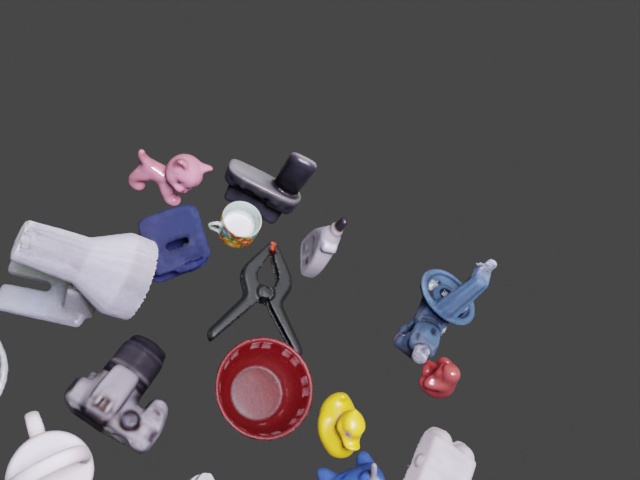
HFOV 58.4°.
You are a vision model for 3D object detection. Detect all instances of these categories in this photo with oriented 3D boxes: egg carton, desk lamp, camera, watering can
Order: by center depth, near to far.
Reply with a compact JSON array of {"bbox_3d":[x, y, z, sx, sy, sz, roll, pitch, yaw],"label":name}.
[{"bbox_3d":[-0.328,0.296,0.709,0.173,0.193,0.101,45,56,1],"label":"watering can"},{"bbox_3d":[-0.345,0.050,0.808,0.204,0.213,0.118,15,61,-17],"label":"desk lamp"},{"bbox_3d":[-0.272,0.215,0.830,0.143,0.100,0.137,35,57,-5],"label":"camera"},{"bbox_3d":[0.199,0.401,0.973,0.107,0.069,0.150,35,57,-5],"label":"egg carton"}]

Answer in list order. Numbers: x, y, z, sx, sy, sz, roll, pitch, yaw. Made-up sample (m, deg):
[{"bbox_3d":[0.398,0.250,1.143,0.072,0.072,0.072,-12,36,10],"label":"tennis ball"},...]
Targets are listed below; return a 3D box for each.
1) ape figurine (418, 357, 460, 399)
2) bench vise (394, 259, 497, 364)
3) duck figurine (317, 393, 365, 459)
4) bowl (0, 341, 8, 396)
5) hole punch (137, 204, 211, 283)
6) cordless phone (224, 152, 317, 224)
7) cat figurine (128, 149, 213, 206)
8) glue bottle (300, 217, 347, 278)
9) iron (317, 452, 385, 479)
[{"bbox_3d":[0.224,0.249,1.045,0.078,0.092,0.076,-16,73,-30],"label":"ape figurine"},{"bbox_3d":[0.237,0.129,1.032,0.122,0.219,0.207,21,59,-14],"label":"bench vise"},{"bbox_3d":[0.043,0.301,0.941,0.078,0.086,0.104,6,64,-22],"label":"duck figurine"},{"bbox_3d":[-0.504,0.184,0.755,0.168,0.074,0.167,10,62,-20],"label":"bowl"},{"bbox_3d":[-0.240,0.005,0.951,0.109,0.091,0.101,-22,77,-31],"label":"hole punch"},{"bbox_3d":[-0.088,-0.122,1.026,0.148,0.184,0.094,24,58,-12],"label":"cordless phone"},{"bbox_3d":[-0.257,-0.120,0.988,0.128,0.117,0.067,23,59,-13],"label":"cat figurine"},{"bbox_3d":[0.009,0.004,1.017,0.037,0.173,0.078,11,62,-19],"label":"glue bottle"},{"bbox_3d":[0.090,0.455,0.854,0.119,0.141,0.258,-12,71,-28],"label":"iron"}]
